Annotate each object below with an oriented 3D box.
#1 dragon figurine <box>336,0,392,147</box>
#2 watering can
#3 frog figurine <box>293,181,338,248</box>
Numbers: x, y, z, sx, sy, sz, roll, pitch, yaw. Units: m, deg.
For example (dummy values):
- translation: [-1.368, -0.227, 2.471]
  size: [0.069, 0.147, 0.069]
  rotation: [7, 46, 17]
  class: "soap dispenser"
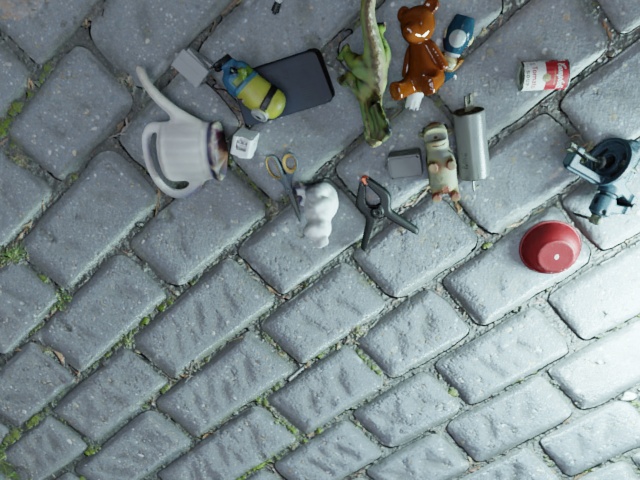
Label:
- translation: [0.123, -0.334, 1.125]
  size: [0.122, 0.405, 0.246]
  rotation: [-16, 74, -2]
  class: "dragon figurine"
- translation: [-0.350, -0.267, 1.311]
  size: [0.224, 0.106, 0.341]
  rotation: [0, 115, 5]
  class: "watering can"
- translation: [0.004, -0.067, 1.325]
  size: [0.123, 0.162, 0.134]
  rotation: [-16, 152, -17]
  class: "frog figurine"
